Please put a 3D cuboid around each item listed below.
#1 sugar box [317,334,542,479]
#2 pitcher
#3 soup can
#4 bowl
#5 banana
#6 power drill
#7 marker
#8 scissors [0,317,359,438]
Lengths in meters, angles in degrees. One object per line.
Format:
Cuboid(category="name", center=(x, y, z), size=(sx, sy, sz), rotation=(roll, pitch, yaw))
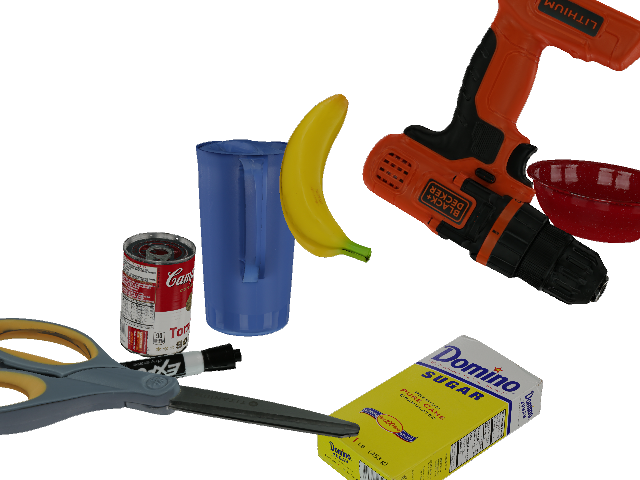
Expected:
Cuboid(category="sugar box", center=(0.092, 0.147, 0.887), size=(0.175, 0.048, 0.093), rotation=(-29, 41, -31))
Cuboid(category="pitcher", center=(-0.091, -0.004, 1.352), size=(0.145, 0.243, 0.148), rotation=(10, 16, 35))
Cuboid(category="soup can", center=(-0.156, 0.052, 1.014), size=(0.068, 0.102, 0.068), rotation=(6, 22, -3))
Cuboid(category="bowl", center=(0.292, -0.038, 1.111), size=(0.162, 0.055, 0.162), rotation=(5, 19, -2))
Cuboid(category="banana", center=(-0.002, -0.054, 0.923), size=(0.069, 0.198, 0.037), rotation=(2, -39, -10))
Cuboid(category="power drill", center=(0.143, -0.071, 0.715), size=(0.184, 0.188, 0.057), rotation=(31, 10, 13))
Cuboid(category="marker", center=(-0.116, 0.091, 0.758), size=(0.121, 0.020, 0.020), rotation=(-8, 2, -14))
Cuboid(category="scissors", center=(-0.092, 0.077, 0.487), size=(0.202, 0.016, 0.096), rotation=(16, 28, 26))
